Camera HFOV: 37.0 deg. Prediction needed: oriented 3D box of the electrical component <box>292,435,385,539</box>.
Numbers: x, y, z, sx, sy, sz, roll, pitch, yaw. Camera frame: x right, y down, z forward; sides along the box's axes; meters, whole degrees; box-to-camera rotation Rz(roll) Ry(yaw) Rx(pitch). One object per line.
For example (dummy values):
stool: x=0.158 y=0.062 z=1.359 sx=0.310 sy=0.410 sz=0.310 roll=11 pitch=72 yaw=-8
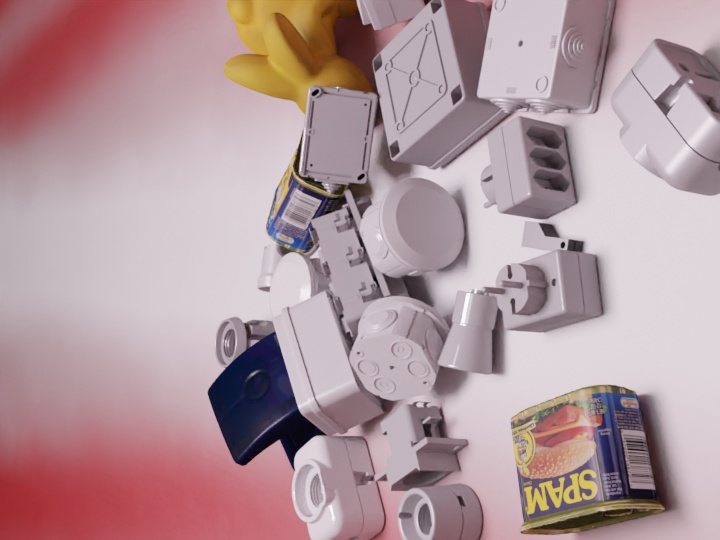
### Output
electrical component: x=-0.023 y=0.202 z=0.990 sx=0.053 sy=0.059 sz=0.095 roll=-46 pitch=48 yaw=42

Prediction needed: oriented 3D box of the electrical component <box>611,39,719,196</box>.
electrical component: x=0.209 y=-0.096 z=0.697 sx=0.059 sy=0.054 sz=0.095 roll=-56 pitch=42 yaw=35

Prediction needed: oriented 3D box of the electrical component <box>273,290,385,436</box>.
electrical component: x=-0.030 y=0.086 z=0.988 sx=0.057 sy=0.078 sz=0.113 roll=-26 pitch=56 yaw=9

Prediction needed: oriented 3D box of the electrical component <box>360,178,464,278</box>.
electrical component: x=0.044 y=-0.034 z=0.913 sx=0.051 sy=0.080 sz=0.080 roll=-27 pitch=63 yaw=58

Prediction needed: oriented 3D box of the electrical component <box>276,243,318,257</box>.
electrical component: x=-0.070 y=-0.050 z=1.120 sx=0.044 sy=0.044 sz=0.065 roll=-48 pitch=42 yaw=41

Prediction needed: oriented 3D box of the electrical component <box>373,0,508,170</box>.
electrical component: x=0.068 y=-0.159 z=0.916 sx=0.109 sy=0.056 sz=0.108 roll=-37 pitch=55 yaw=48

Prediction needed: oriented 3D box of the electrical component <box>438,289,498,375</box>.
electrical component: x=0.090 y=0.048 z=0.864 sx=0.044 sy=0.044 sz=0.065 roll=8 pitch=87 yaw=56

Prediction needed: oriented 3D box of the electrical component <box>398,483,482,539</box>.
electrical component: x=0.063 y=0.201 z=0.871 sx=0.055 sy=0.047 sz=0.055 roll=-14 pitch=73 yaw=55

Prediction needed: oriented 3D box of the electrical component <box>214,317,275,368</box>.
electrical component: x=-0.120 y=0.080 z=1.158 sx=0.078 sy=0.057 sz=0.058 roll=6 pitch=89 yaw=56

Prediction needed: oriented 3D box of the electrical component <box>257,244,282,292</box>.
electrical component: x=-0.087 y=-0.001 z=1.139 sx=0.040 sy=0.040 sz=0.046 roll=-12 pitch=69 yaw=55

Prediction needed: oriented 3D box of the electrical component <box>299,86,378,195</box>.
electrical component: x=-0.021 y=-0.117 z=0.975 sx=0.061 sy=0.062 sz=0.096 roll=-108 pitch=24 yaw=-80

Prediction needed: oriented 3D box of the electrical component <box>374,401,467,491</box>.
electrical component: x=0.048 y=0.149 z=0.909 sx=0.081 sy=0.042 sz=0.063 roll=-45 pitch=46 yaw=42

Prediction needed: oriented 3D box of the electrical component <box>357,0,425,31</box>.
electrical component: x=0.021 y=-0.265 z=0.976 sx=0.061 sy=0.096 sz=0.061 roll=-18 pitch=62 yaw=7

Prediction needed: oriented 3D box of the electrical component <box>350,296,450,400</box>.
electrical component: x=0.033 y=0.066 z=0.902 sx=0.080 sy=0.080 sz=0.051 roll=-51 pitch=8 yaw=39

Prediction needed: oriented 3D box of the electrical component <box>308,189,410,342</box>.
electrical component: x=0.000 y=0.000 z=0.974 sx=0.078 sy=0.063 sz=0.121 roll=72 pitch=178 yaw=-56

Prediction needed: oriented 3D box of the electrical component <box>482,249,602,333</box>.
electrical component: x=0.124 y=0.015 z=0.785 sx=0.066 sy=0.077 sz=0.047 roll=-23 pitch=66 yaw=52

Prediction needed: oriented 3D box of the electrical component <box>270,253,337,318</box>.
electrical component: x=-0.053 y=0.024 z=1.072 sx=0.080 sy=0.051 sz=0.080 roll=-14 pitch=73 yaw=55

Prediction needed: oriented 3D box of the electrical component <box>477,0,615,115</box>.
electrical component: x=0.139 y=-0.167 z=0.818 sx=0.100 sy=0.048 sz=0.099 roll=14 pitch=96 yaw=55

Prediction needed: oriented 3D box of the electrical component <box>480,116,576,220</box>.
electrical component: x=0.120 y=-0.071 z=0.833 sx=0.077 sy=0.047 sz=0.065 roll=-29 pitch=61 yaw=51
